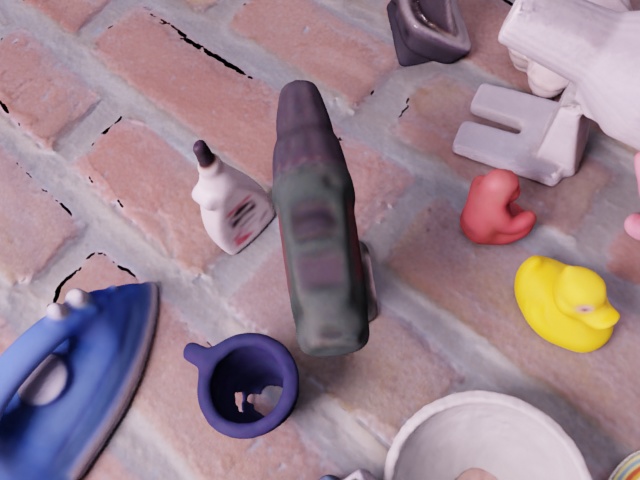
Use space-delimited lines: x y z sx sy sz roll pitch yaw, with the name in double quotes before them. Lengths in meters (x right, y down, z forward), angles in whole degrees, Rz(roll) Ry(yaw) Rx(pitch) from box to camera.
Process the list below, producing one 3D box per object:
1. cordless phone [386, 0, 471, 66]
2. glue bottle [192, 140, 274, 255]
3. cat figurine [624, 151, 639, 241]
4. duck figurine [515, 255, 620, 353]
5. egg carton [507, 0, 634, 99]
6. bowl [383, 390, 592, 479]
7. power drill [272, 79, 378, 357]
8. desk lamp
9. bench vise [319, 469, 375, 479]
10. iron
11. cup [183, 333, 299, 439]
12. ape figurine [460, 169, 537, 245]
"cordless phone" 0.124 -0.308 0.661 0.094 0.185 0.147 -14 64 3
"glue bottle" -0.097 -0.049 0.585 0.037 0.173 0.078 35 76 22
"cat figurine" 0.341 -0.025 0.535 0.067 0.118 0.127 -20 64 0
"duck figurine" 0.233 0.050 0.536 0.077 0.086 0.104 -36 65 -8
"egg carton" 0.298 -0.228 0.661 0.150 0.069 0.107 -21 64 -1
"bowl" 0.138 0.217 0.481 0.167 0.075 0.167 -3 65 8
"power drill" 0.005 0.002 0.526 0.075 0.209 0.229 -10 64 5
"desk lamp" 0.242 -0.143 0.551 0.202 0.214 0.118 21 71 18
"bench vise" -0.057 0.235 0.423 0.121 0.220 0.207 32 74 21
"iron" -0.260 0.128 0.549 0.118 0.142 0.258 24 72 19
"cup" -0.069 0.137 0.540 0.117 0.095 0.092 24 71 18
"ape figurine" 0.180 -0.039 0.581 0.076 0.092 0.077 -22 64 -1
